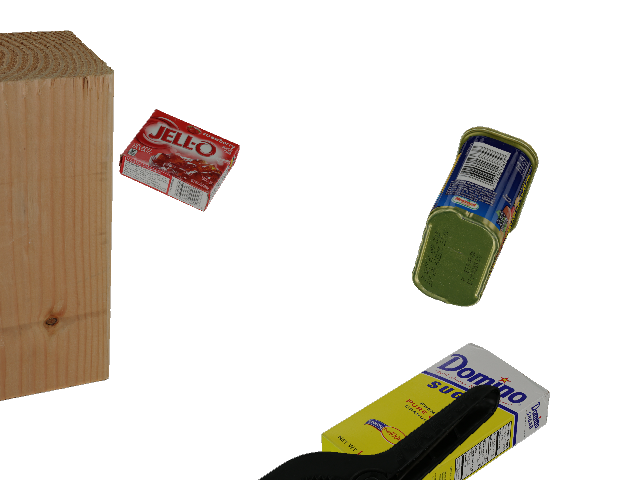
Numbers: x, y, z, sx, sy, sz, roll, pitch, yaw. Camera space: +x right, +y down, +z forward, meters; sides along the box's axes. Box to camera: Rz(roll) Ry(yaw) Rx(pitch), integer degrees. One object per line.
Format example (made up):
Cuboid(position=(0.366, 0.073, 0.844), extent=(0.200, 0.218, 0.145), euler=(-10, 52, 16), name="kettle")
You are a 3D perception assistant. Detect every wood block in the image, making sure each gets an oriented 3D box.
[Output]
Cuboid(position=(-0.184, -0.015, 0.655), extent=(0.090, 0.206, 0.090), euler=(-9, 30, -28), name="wood block")

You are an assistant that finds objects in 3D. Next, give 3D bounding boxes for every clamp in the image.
Cuboid(position=(0.036, 0.153, 0.650), extent=(0.210, 0.036, 0.164), euler=(-7, 30, 2), name="clamp")

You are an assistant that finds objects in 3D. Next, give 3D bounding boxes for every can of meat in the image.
Cuboid(position=(0.107, -0.014, 0.751), extent=(0.057, 0.083, 0.102), euler=(22, -37, 11), name="can of meat")

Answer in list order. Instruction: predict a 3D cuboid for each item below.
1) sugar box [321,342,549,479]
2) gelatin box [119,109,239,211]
Cuboid(position=(0.097, 0.155, 0.884), extent=(0.176, 0.048, 0.093), euler=(-29, 42, -29), name="sugar box")
Cuboid(position=(-0.129, -0.075, 0.981), extent=(0.089, 0.030, 0.073), euler=(24, 46, 3), name="gelatin box")
